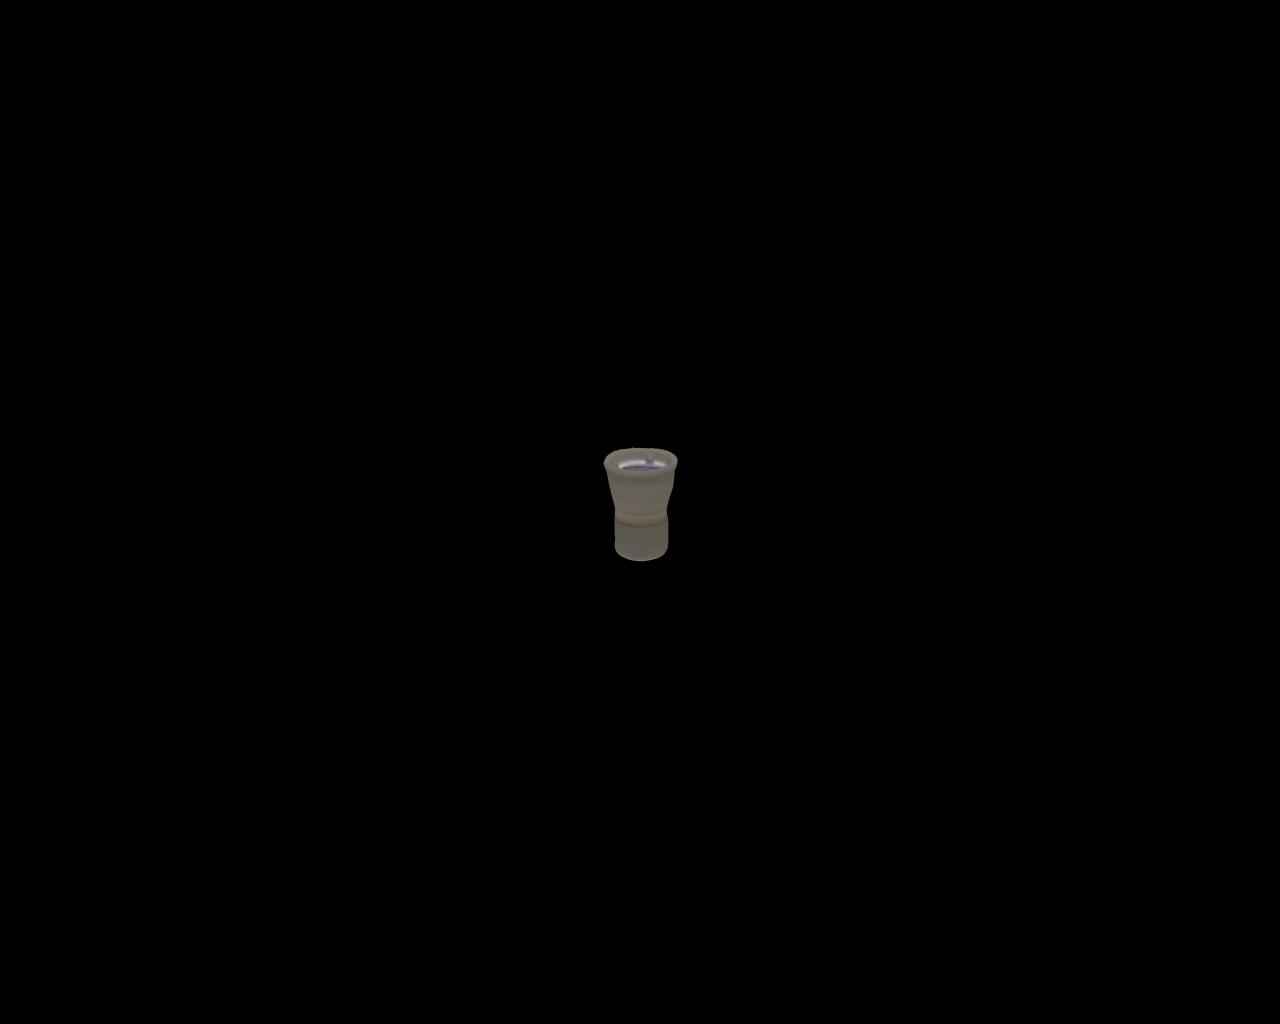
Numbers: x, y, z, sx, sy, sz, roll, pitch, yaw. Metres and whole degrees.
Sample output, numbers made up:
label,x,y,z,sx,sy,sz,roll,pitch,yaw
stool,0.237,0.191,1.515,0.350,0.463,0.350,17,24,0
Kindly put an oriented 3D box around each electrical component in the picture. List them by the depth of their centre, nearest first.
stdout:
label,x,y,z,sx,sy,sz,roll,pitch,yaw
electrical component,0.001,-0.003,0.650,0.044,0.065,0.044,0,24,0
